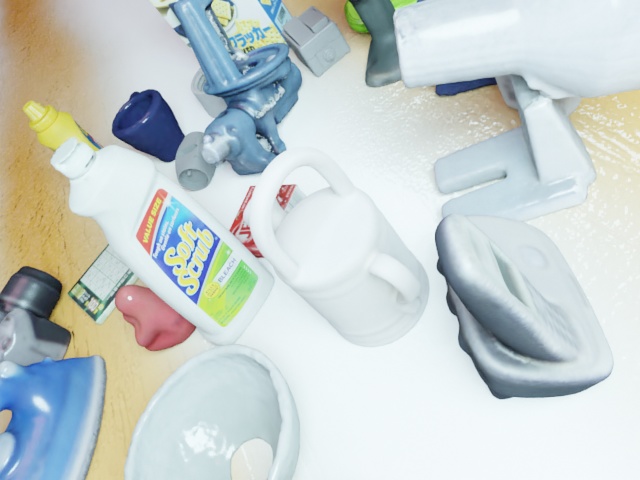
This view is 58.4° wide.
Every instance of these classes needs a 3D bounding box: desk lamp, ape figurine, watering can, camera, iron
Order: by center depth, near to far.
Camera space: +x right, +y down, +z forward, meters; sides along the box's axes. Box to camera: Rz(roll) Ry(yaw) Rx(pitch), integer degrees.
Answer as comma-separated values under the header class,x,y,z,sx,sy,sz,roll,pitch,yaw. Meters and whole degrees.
class,x,y,z,sx,sy,sz,roll,pitch,yaw
desk lamp,0.158,-0.116,0.446,0.202,0.214,0.118,-20,47,22
watering can,0.003,0.004,0.476,0.172,0.195,0.101,-2,56,35
iron,-0.322,0.214,0.581,0.118,0.142,0.258,-9,52,30
ape figurine,-0.185,0.077,0.627,0.075,0.092,0.078,1,58,36
camera,-0.400,0.101,0.755,0.142,0.101,0.137,-1,57,35

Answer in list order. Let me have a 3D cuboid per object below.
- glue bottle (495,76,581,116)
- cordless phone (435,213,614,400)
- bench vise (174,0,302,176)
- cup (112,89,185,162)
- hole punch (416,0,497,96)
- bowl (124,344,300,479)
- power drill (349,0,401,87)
class,x,y,z,sx,sy,sz,roll,pitch,yaw
glue bottle,0.181,-0.183,0.512,0.037,0.174,0.077,-49,44,-7
cordless phone,0.120,0.018,0.387,0.094,0.186,0.147,-27,45,16
bench vise,-0.102,-0.199,0.692,0.121,0.220,0.207,-20,47,22
cup,-0.251,-0.171,0.869,0.091,0.095,0.117,-35,44,7
hole punch,0.162,-0.225,0.619,0.108,0.091,0.101,-9,52,30
bowl,-0.078,0.178,0.483,0.167,0.075,0.167,-19,48,23
power drill,0.045,-0.287,0.665,0.075,0.209,0.229,-13,50,28
